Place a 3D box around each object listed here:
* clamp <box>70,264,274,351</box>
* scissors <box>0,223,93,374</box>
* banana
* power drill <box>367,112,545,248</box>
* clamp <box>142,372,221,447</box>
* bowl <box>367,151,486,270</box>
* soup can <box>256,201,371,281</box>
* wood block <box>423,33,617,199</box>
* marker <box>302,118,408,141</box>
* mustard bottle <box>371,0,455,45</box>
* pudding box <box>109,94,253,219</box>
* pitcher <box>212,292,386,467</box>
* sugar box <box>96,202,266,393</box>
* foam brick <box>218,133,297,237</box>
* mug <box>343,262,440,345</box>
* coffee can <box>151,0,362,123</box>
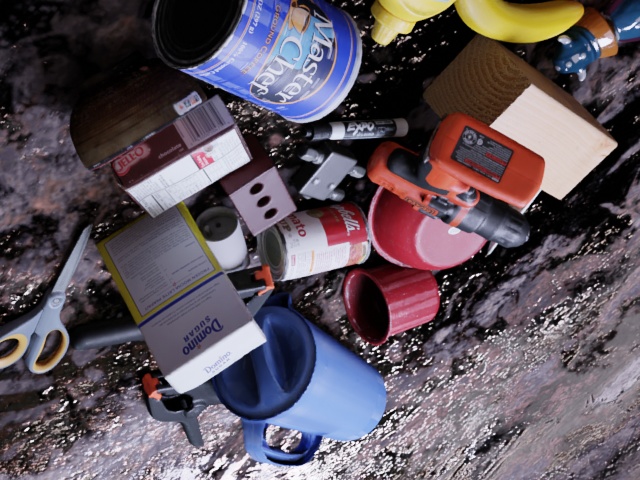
[{"bbox_3d":[-0.141,0.081,1.099,0.210,0.036,0.164,-33,148,28],"label":"clamp"},{"bbox_3d":[-0.274,0.063,1.021,0.096,0.016,0.202,-11,139,-30],"label":"scissors"},{"bbox_3d":[0.184,-0.222,1.021,0.197,0.037,0.070,11,126,-46],"label":"banana"},{"bbox_3d":[0.146,-0.052,1.032,0.057,0.184,0.188,-66,-173,-13],"label":"power drill"},{"bbox_3d":[-0.155,0.197,1.262,0.171,0.039,0.120,22,113,-46],"label":"clamp"},{"bbox_3d":[0.136,-0.023,1.175,0.162,0.055,0.162,-11,127,-16],"label":"bowl"},{"bbox_3d":[-0.007,0.001,1.114,0.102,0.068,0.069,-12,140,-27],"label":"soup can"},{"bbox_3d":[0.213,-0.126,1.116,0.091,0.090,0.205,-47,144,19],"label":"wood block"},{"bbox_3d":[0.035,-0.109,1.055,0.120,0.020,0.020,-7,137,-33],"label":"marker"},{"bbox_3d":[0.096,-0.247,0.900,0.096,0.058,0.192,3,132,-39],"label":"mustard bottle"},{"bbox_3d":[-0.121,-0.071,0.941,0.113,0.039,0.090,-29,165,-2],"label":"pudding box"},{"bbox_3d":[-0.016,0.178,1.264,0.149,0.145,0.242,-42,148,8],"label":"pitcher"},{"bbox_3d":[-0.129,0.047,0.975,0.093,0.176,0.048,-33,145,-3],"label":"sugar box"},{"bbox_3d":[-0.064,-0.053,1.016,0.053,0.051,0.078,-32,146,-2],"label":"foam brick"},{"bbox_3d":[0.080,0.071,1.264,0.081,0.093,0.117,-16,173,-31],"label":"mug"},{"bbox_3d":[-0.048,-0.162,0.849,0.140,0.103,0.103,18,121,-48],"label":"coffee can"}]
